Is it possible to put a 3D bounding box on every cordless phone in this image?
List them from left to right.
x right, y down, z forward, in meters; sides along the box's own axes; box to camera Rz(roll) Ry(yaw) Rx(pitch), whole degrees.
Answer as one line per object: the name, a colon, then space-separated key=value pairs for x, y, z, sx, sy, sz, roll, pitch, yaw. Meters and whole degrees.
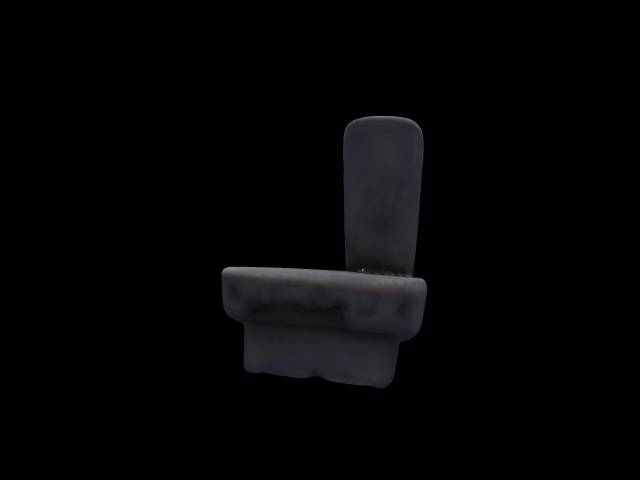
cordless phone: x=0.004 y=0.001 z=0.400 sx=0.147 sy=0.185 sz=0.094 roll=2 pitch=27 yaw=3
